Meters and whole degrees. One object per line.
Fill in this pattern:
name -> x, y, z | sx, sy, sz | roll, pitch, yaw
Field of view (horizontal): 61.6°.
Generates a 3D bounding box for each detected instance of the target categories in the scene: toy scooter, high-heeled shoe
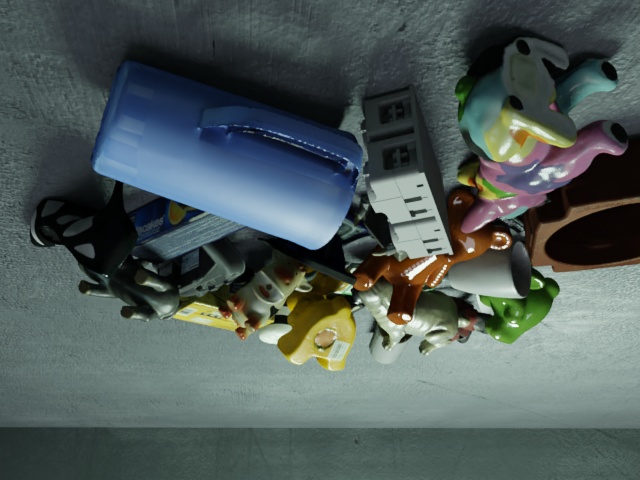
toy scooter -> 0.247, 0.150, 1.052 | 0.135, 0.075, 0.184 | 17, 165, 0
high-heeled shoe -> -0.315, 0.011, 0.690 | 0.249, 0.145, 0.086 | -25, 144, 35

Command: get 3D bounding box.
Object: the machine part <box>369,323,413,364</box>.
machine part -> 0.155, 0.216, 1.180 | 0.079, 0.079, 0.243 | 0, 152, -2

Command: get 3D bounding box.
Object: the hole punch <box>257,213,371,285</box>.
hole punch -> -0.002, -0.002, 0.759 | 0.142, 0.092, 0.116 | 21, 178, -40

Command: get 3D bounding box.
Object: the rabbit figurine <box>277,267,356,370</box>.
rabbit figurine -> -0.014, 0.115, 0.919 | 0.122, 0.173, 0.162 | 9, 107, -21

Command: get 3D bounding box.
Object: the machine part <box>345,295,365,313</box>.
machine part -> 0.018, 0.129, 1.049 | 0.139, 0.039, 0.084 | 5, 161, -23

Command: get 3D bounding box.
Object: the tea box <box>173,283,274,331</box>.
tea box -> -0.176, 0.114, 0.980 | 0.169, 0.068, 0.098 | 21, 146, -38

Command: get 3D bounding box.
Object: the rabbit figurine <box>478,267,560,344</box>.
rabbit figurine -> 0.297, 0.075, 0.876 | 0.170, 0.121, 0.159 | 30, 138, -22

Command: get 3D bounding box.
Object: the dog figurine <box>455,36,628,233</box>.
dog figurine -> 0.188, -0.089, 0.559 | 0.191, 0.108, 0.219 | 8, 154, -18

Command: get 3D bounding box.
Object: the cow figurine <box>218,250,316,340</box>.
cow figurine -> -0.084, 0.084, 0.854 | 0.085, 0.127, 0.195 | 47, 153, 2

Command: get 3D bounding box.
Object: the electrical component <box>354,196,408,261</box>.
electrical component -> 0.092, -0.017, 0.710 | 0.078, 0.102, 0.045 | -33, 150, 6

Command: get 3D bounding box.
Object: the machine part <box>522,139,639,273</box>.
machine part -> 0.367, -0.039, 0.681 | 0.202, 0.087, 0.200 | -7, 152, 15

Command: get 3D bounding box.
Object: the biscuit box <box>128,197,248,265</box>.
biscuit box -> -0.178, -0.027, 0.713 | 0.203, 0.059, 0.062 | -20, 149, 31

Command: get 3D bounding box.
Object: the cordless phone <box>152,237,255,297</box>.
cordless phone -> -0.156, 0.044, 0.857 | 0.147, 0.089, 0.184 | -24, 156, 35

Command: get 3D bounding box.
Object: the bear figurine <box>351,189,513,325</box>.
bear figurine -> 0.156, 0.025, 0.754 | 0.120, 0.132, 0.196 | 45, 144, -14

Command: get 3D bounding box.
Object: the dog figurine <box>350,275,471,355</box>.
dog figurine -> 0.153, 0.104, 0.894 | 0.172, 0.121, 0.190 | -14, 145, 12

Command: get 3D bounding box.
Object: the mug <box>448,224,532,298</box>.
mug -> 0.244, 0.034, 0.795 | 0.107, 0.109, 0.081 | -10, 176, 38

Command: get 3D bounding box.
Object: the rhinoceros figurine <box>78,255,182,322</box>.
rhinoceros figurine -> -0.279, 0.049, 0.771 | 0.191, 0.073, 0.112 | 25, -173, 27
